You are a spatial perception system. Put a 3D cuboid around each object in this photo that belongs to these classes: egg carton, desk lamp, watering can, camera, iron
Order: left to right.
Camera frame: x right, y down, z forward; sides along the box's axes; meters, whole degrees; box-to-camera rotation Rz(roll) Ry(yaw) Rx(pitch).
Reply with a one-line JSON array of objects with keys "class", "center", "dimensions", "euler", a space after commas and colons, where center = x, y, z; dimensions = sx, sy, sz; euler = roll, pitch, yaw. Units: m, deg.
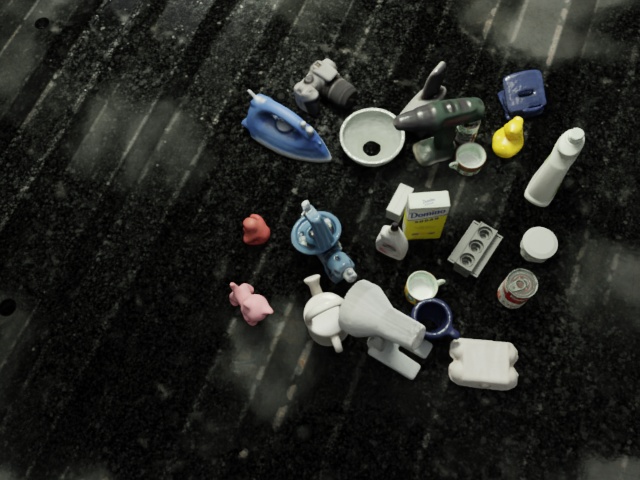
[{"class": "iron", "center": [-0.082, -0.298, 1.479], "dimensions": [0.258, 0.141, 0.119], "euler": [30, 74, 14]}, {"class": "watering can", "center": [0.009, 0.162, 1.268], "dimensions": [0.101, 0.194, 0.172], "euler": [-42, 72, -11]}, {"class": "camera", "center": [0.021, -0.405, 1.535], "dimensions": [0.136, 0.101, 0.143], "euler": [37, 76, 16]}, {"class": "desk lamp", "center": [0.146, 0.192, 1.237], "dimensions": [0.203, 0.214, 0.118], "euler": [29, 74, 14]}, {"class": "egg carton", "center": [0.361, 0.275, 1.268], "dimensions": [0.150, 0.069, 0.107], "euler": [3, 69, 5]}]

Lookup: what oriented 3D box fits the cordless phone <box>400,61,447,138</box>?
[{"class": "cordless phone", "center": [0.263, -0.363, 1.457], "dimensions": [0.094, 0.185, 0.148], "euler": [33, 75, 15]}]

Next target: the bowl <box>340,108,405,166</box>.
[{"class": "bowl", "center": [0.135, -0.254, 1.483], "dimensions": [0.167, 0.075, 0.167], "euler": [-1, 69, 4]}]

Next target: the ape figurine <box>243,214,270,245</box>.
[{"class": "ape figurine", "center": [-0.164, -0.029, 1.408], "dimensions": [0.076, 0.092, 0.078], "euler": [32, 74, 15]}]

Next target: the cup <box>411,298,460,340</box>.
[{"class": "cup", "center": [0.260, 0.193, 1.293], "dimensions": [0.117, 0.095, 0.092], "euler": [34, 75, 15]}]

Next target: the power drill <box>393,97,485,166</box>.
[{"class": "power drill", "center": [0.284, -0.268, 1.407], "dimensions": [0.229, 0.208, 0.075], "euler": [-19, 69, -3]}]

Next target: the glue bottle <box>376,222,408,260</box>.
[{"class": "glue bottle", "center": [0.169, -0.005, 1.333], "dimensions": [0.078, 0.173, 0.037], "euler": [21, 72, 12]}]

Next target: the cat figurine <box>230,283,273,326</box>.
[{"class": "cat figurine", "center": [-0.163, 0.146, 1.328], "dimensions": [0.067, 0.118, 0.127], "euler": [-43, 72, -12]}]

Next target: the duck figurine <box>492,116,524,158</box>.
[{"class": "duck figurine", "center": [0.485, -0.267, 1.458], "dimensions": [0.077, 0.086, 0.105], "euler": [28, 74, 14]}]

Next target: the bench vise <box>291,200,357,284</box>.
[{"class": "bench vise", "center": [0.019, -0.005, 1.318], "dimensions": [0.207, 0.220, 0.121], "euler": [33, 75, 15]}]

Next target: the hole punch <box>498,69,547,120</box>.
[{"class": "hole punch", "center": [0.532, -0.379, 1.495], "dimensions": [0.108, 0.091, 0.101], "euler": [-13, 69, -1]}]
